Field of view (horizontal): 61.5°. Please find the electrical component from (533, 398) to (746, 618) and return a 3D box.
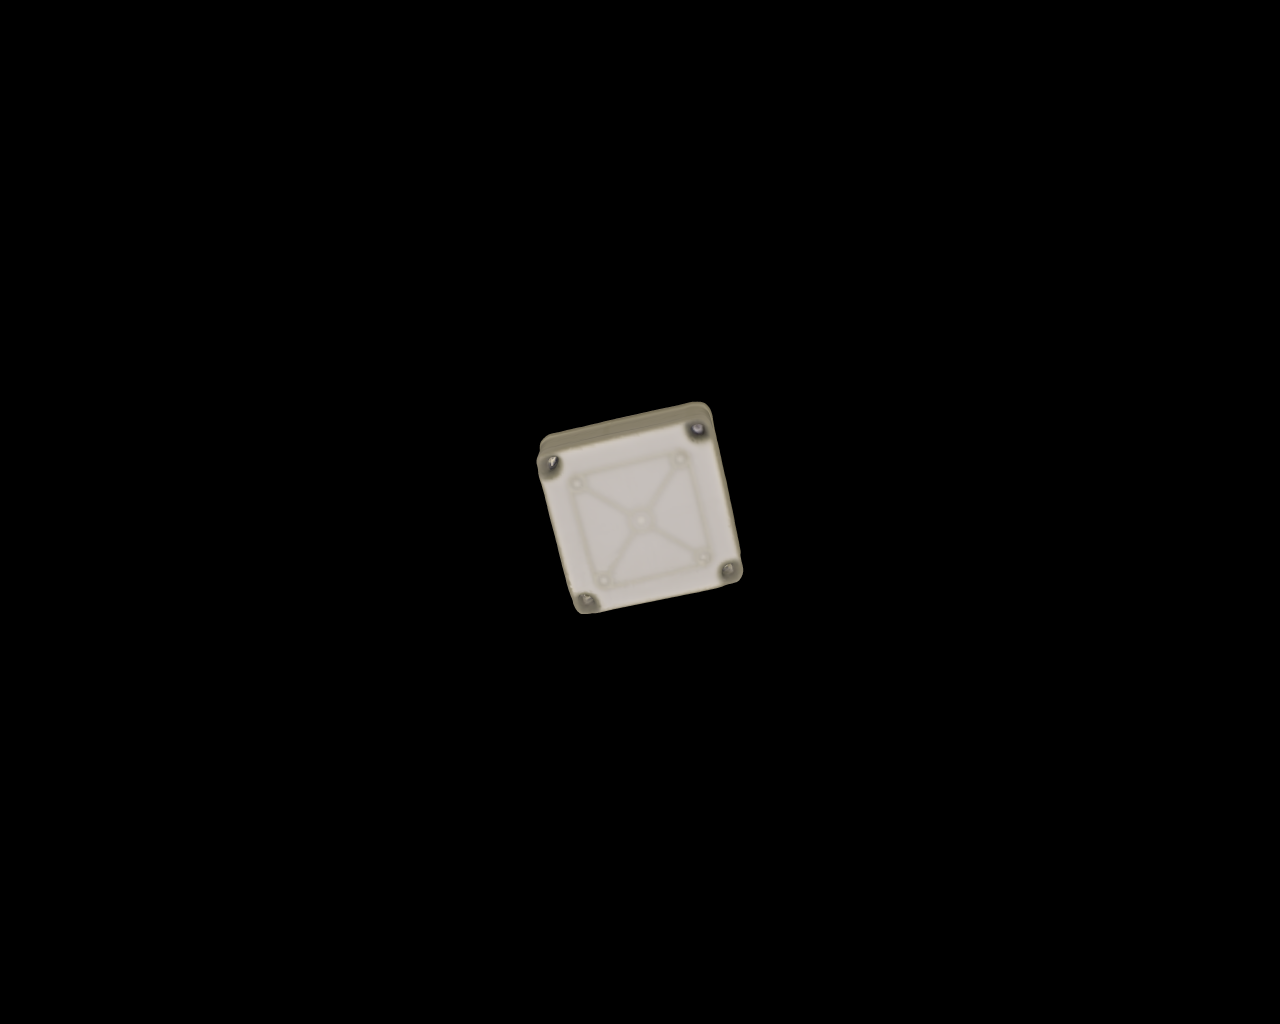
[{"bbox_3d":[0.001,-0.003,0.650,0.109,0.108,0.056,-13,16,4],"label":"electrical component"}]
